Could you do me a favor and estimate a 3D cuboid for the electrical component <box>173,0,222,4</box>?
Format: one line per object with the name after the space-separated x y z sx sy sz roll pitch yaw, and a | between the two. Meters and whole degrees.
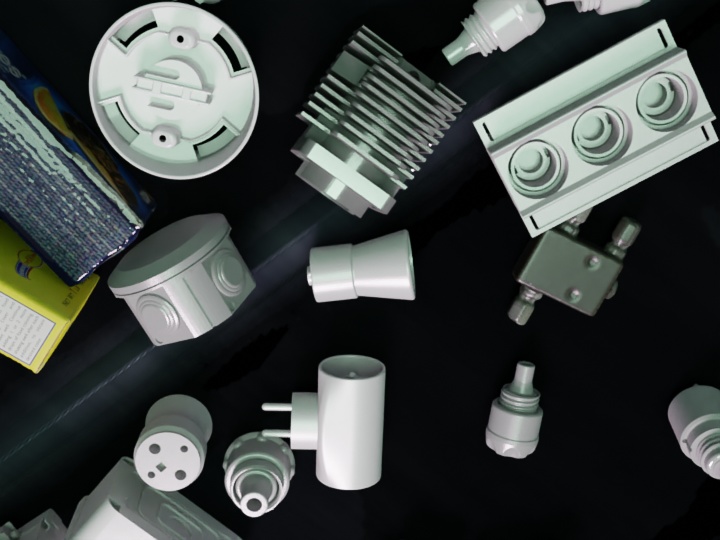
-0.083 -0.182 0.606 0.078 0.057 0.058 -32 105 8 | electrical component

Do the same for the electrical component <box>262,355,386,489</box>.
-0.024 0.098 0.700 0.079 0.044 0.077 1 107 -2 | electrical component

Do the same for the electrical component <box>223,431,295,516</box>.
-0.067 0.138 0.701 0.048 0.062 0.048 0 107 -2 | electrical component

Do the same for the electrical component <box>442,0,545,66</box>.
0.077 -0.143 0.635 0.061 0.035 0.035 -34 105 11 | electrical component

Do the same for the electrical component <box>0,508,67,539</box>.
-0.220 0.208 0.687 0.063 0.121 0.078 -33 105 5 | electrical component

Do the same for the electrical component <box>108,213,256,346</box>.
-0.107 0.004 0.652 0.080 0.080 0.051 -26 111 6 | electrical component

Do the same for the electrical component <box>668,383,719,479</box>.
0.228 0.109 0.697 0.040 0.078 0.040 -1 120 -1 | electrical component

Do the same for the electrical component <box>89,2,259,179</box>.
-0.106 -0.106 0.625 0.099 0.064 0.099 0 107 -1 | electrical component

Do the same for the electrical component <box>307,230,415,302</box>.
0.000 0.000 0.674 0.065 0.044 0.044 -6 107 5 | electrical component

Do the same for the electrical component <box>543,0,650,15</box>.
0.137 -0.169 0.625 0.062 0.043 0.043 -12 107 3 | electrical component

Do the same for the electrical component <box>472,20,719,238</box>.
0.137 -0.085 0.640 0.121 0.063 0.078 -28 106 7 | electrical component

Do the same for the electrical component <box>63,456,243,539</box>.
-0.135 0.187 0.707 0.113 0.078 0.057 39 99 -12 | electrical component

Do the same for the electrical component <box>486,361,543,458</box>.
0.104 0.090 0.707 0.035 0.035 0.061 8 104 -4 | electrical component

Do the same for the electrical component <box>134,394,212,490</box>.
-0.121 0.111 0.695 0.045 0.055 0.045 0 107 -2 | electrical component
